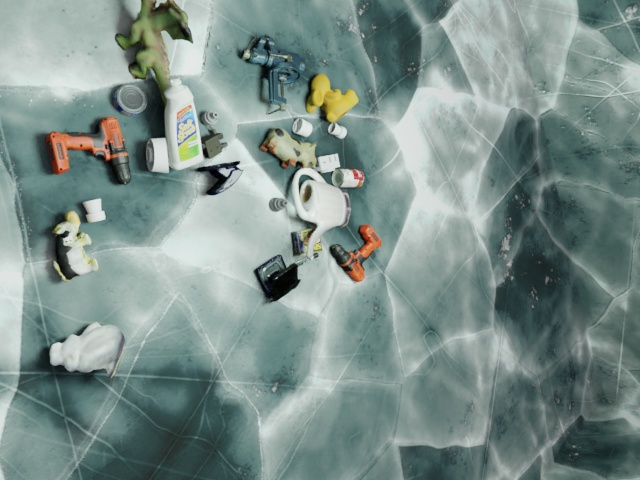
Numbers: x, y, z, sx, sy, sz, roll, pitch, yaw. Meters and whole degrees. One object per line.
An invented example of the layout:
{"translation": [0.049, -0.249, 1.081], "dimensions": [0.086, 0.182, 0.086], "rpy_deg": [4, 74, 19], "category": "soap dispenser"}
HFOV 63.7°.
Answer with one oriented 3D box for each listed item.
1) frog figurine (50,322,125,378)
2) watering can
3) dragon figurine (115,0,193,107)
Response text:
{"translation": [-0.577, 0.265, 1.282], "dimensions": [0.158, 0.120, 0.141], "rpy_deg": [22, 41, -26], "category": "frog figurine"}
{"translation": [0.005, -0.088, 1.745], "dimensions": [0.224, 0.102, 0.354], "rpy_deg": [11, 59, -37], "category": "watering can"}
{"translation": [-0.425, -0.532, 1.386], "dimensions": [0.124, 0.241, 0.407], "rpy_deg": [-34, 106, -39], "category": "dragon figurine"}
